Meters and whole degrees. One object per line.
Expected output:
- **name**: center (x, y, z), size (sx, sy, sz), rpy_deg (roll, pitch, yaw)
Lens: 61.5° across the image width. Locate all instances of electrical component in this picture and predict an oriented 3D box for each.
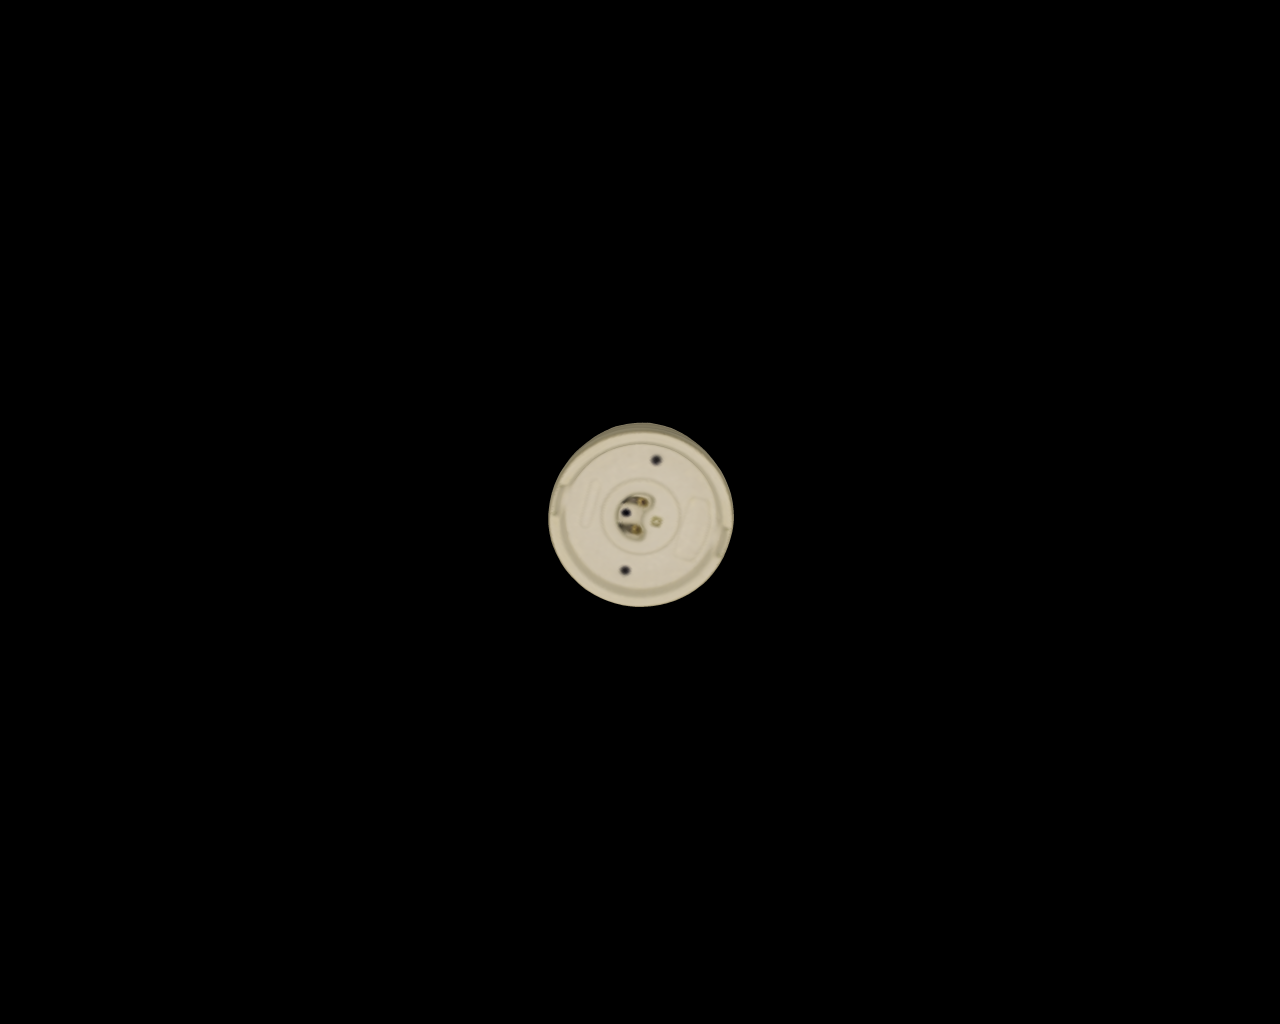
- **electrical component**: center (0.001, -0.003, 0.650), size (0.108, 0.108, 0.060), rpy_deg (0, 16, 0)
